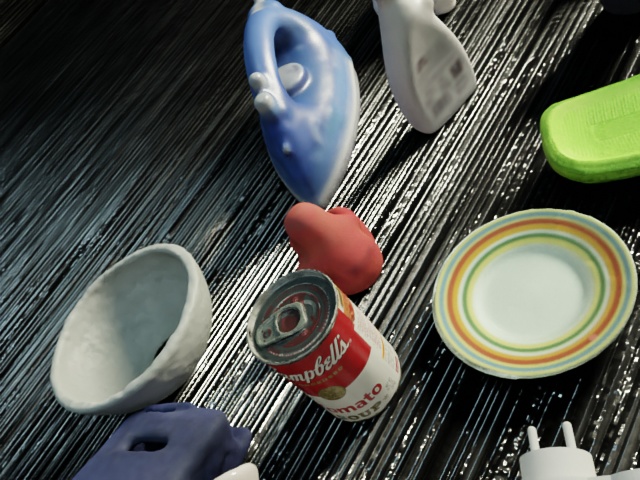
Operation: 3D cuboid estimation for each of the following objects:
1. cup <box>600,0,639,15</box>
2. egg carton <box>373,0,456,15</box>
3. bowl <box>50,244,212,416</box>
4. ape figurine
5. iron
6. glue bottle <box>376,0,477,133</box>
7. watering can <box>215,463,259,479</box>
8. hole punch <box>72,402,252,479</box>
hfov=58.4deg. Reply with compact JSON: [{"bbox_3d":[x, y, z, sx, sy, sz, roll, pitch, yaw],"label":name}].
[{"bbox_3d":[0.265,-0.234,0.473,0.091,0.095,0.117,-35,42,7],"label":"cup"},{"bbox_3d":[0.119,-0.325,0.681,0.107,0.070,0.150,-8,51,32],"label":"egg carton"},{"bbox_3d":[-0.157,0.090,0.524,0.167,0.075,0.167,-20,45,22],"label":"bowl"},{"bbox_3d":[0.004,0.002,0.466,0.078,0.092,0.075,-50,42,-10],"label":"ape figurine"},{"bbox_3d":[-0.036,-0.160,0.599,0.118,0.142,0.258,-23,44,19],"label":"iron"},{"bbox_3d":[0.080,-0.178,0.503,0.078,0.174,0.037,-47,42,-6],"label":"glue bottle"},{"bbox_3d":[-0.017,0.183,0.247,0.172,0.195,0.101,26,72,46],"label":"watering can"},{"bbox_3d":[-0.120,0.165,0.418,0.108,0.091,0.101,-11,49,30],"label":"hole punch"}]
